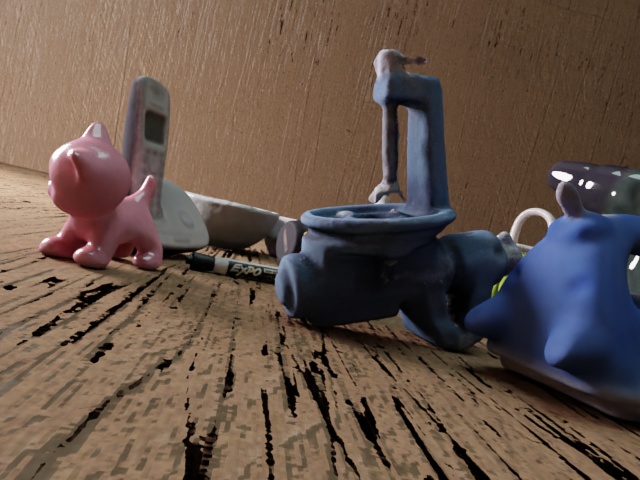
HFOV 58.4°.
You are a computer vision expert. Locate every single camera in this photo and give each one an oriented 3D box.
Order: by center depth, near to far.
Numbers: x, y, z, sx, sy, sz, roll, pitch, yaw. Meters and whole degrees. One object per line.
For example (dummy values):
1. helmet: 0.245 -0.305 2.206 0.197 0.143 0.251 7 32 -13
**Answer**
1. camera: 0.007 0.003 0.791 0.137 0.101 0.142 12 3 -29

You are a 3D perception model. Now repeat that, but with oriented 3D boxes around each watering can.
1. watering can: 0.392 0.033 1.090 0.100 0.194 0.173 15 3 33

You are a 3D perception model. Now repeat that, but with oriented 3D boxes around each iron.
1. iron: 0.242 0.052 0.422 0.259 0.141 0.118 12 3 -26

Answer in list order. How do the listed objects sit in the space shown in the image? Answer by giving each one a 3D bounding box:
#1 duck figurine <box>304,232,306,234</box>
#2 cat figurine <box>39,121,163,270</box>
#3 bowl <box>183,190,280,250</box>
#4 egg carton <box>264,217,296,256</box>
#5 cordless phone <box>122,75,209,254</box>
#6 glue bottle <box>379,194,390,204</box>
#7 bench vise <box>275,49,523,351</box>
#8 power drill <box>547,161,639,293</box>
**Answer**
1. duck figurine: 0.022 0.023 0.562 0.105 0.086 0.077 12 3 -28
2. cat figurine: -0.182 -0.038 0.487 0.067 0.118 0.128 14 2 22
3. bowl: -0.151 -0.026 0.903 0.167 0.075 0.167 13 2 0
4. egg carton: -0.019 0.006 0.970 0.149 0.069 0.107 14 3 29
5. cordless phone: -0.176 -0.078 0.643 0.094 0.185 0.148 14 2 17
6. glue bottle: 0.101 -0.021 1.013 0.078 0.173 0.037 14 3 27
7. bench vise: 0.076 -0.030 0.475 0.208 0.220 0.121 11 3 -41
8. power drill: 0.317 0.029 0.581 0.076 0.208 0.228 11 3 -44
